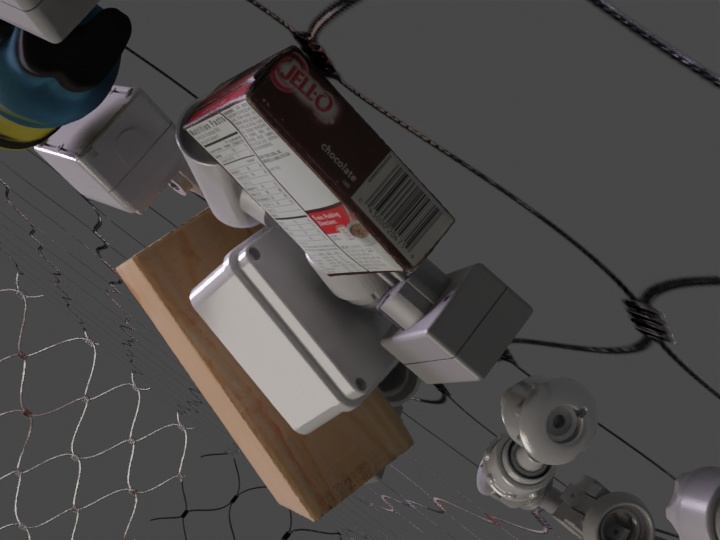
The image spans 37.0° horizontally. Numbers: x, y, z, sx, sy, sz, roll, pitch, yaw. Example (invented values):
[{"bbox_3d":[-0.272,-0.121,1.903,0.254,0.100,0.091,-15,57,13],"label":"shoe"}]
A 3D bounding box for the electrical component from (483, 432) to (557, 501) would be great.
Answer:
[{"bbox_3d":[0.111,0.126,0.715,0.048,0.048,0.062,36,159,7],"label":"electrical component"}]

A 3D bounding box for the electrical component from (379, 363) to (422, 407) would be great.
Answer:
[{"bbox_3d":[0.013,0.073,0.793,0.044,0.044,0.065,43,169,-19],"label":"electrical component"}]

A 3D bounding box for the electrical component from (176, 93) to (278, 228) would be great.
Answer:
[{"bbox_3d":[-0.056,-0.049,0.581,0.079,0.043,0.077,33,164,17],"label":"electrical component"}]

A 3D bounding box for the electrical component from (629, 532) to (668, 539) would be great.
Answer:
[{"bbox_3d":[0.202,0.225,0.726,0.043,0.079,0.077,34,168,-25],"label":"electrical component"}]

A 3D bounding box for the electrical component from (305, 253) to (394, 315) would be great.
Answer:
[{"bbox_3d":[0.000,0.000,0.603,0.040,0.040,0.078,26,161,39],"label":"electrical component"}]

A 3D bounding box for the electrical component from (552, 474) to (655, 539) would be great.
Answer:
[{"bbox_3d":[0.164,0.167,0.712,0.066,0.048,0.055,40,173,-8],"label":"electrical component"}]

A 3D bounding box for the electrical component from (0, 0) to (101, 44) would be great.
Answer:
[{"bbox_3d":[-0.143,-0.143,0.470,0.096,0.061,0.061,28,162,34],"label":"electrical component"}]

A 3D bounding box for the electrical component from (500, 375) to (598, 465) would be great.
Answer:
[{"bbox_3d":[0.100,0.080,0.603,0.048,0.048,0.062,43,172,-17],"label":"electrical component"}]

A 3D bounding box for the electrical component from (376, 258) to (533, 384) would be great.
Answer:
[{"bbox_3d":[0.035,0.018,0.562,0.076,0.047,0.083,41,165,-7],"label":"electrical component"}]

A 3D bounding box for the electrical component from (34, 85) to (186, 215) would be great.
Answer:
[{"bbox_3d":[-0.163,-0.080,0.703,0.096,0.061,0.061,18,155,52],"label":"electrical component"}]

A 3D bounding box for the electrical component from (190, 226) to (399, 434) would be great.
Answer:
[{"bbox_3d":[-0.033,0.028,0.636,0.113,0.078,0.057,51,129,-2],"label":"electrical component"}]

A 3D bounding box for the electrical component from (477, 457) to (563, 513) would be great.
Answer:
[{"bbox_3d":[0.119,0.153,0.778,0.062,0.048,0.048,35,167,-15],"label":"electrical component"}]

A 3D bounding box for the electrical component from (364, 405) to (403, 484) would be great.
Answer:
[{"bbox_3d":[-0.005,0.137,0.935,0.062,0.096,0.061,-20,126,38],"label":"electrical component"}]

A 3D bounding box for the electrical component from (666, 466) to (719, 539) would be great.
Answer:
[{"bbox_3d":[0.185,0.121,0.526,0.043,0.043,0.062,44,163,-20],"label":"electrical component"}]
